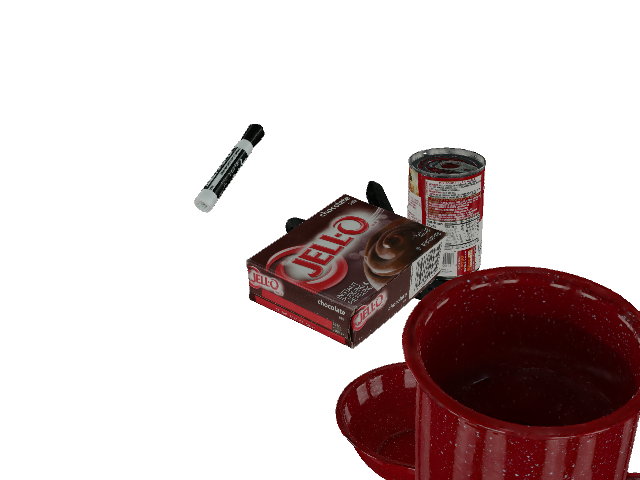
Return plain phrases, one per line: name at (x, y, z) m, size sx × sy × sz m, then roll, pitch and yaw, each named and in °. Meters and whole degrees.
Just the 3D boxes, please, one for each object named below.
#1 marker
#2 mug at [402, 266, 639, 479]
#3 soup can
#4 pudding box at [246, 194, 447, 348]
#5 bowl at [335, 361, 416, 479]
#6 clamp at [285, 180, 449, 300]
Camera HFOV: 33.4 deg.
marker at (-0.090, -0.076, 1.082) m, size 0.020 × 0.121 × 0.020 m, roll 21°, pitch -36°, yaw 16°
mug at (0.089, 0.071, 0.405) m, size 0.117 × 0.081 × 0.093 m, roll 5°, pitch 36°, yaw 11°
soup can at (0.112, -0.024, 0.955) m, size 0.068 × 0.102 × 0.068 m, roll -1°, pitch 24°, yaw 0°
pudding box at (0.019, 0.018, 0.727) m, size 0.090 × 0.039 × 0.113 m, roll 23°, pitch 38°, yaw 30°
bowl at (0.094, 0.173, 0.949) m, size 0.162 × 0.055 × 0.162 m, roll -1°, pitch 27°, yaw 0°
clamp at (0.072, 0.012, 1.242) m, size 0.164 × 0.036 × 0.210 m, roll -21°, pitch 51°, yaw -38°
